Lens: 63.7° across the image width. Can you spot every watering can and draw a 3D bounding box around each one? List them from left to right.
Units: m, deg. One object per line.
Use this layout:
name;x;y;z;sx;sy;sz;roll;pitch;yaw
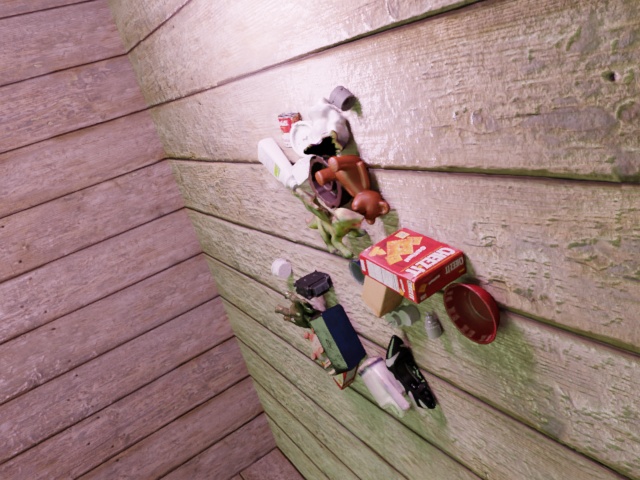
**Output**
watering can;0.222;0.490;1.725;0.104;0.227;0.342;-33;-18;-10

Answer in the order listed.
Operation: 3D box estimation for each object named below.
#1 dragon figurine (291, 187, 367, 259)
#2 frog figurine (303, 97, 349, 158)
dragon figurine;0.005;-0.078;1.541;0.413;0.123;0.238;21;-25;52
frog figurine;0.017;-0.315;1.452;0.122;0.163;0.135;16;-38;-22
